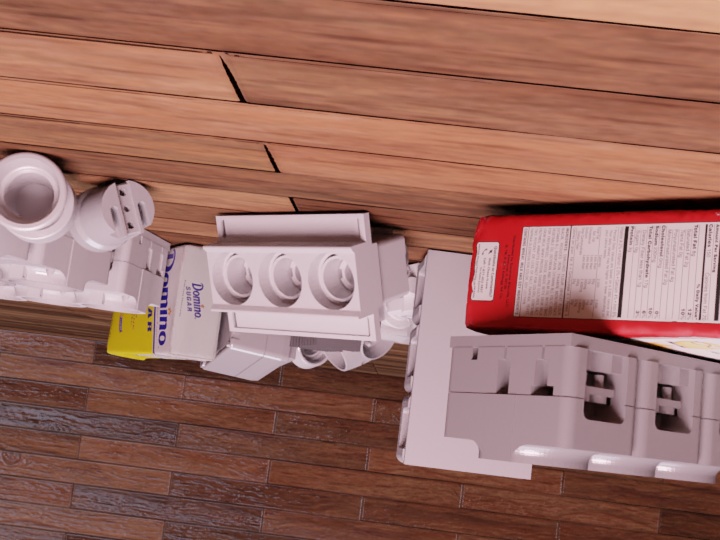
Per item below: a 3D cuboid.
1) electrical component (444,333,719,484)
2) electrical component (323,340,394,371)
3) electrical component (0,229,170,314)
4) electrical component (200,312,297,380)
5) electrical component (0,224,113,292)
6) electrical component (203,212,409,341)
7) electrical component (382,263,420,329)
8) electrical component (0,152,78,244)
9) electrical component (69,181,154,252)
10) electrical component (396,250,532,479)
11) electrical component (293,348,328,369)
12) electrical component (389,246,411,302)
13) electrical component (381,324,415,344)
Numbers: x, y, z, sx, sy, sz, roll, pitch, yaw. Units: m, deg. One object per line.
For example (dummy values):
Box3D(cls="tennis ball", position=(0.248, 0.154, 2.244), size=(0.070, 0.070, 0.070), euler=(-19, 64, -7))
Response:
Box3D(cls="electrical component", position=(0.130, 0.075, 0.568), size=(0.150, 0.061, 0.089), euler=(12, 169, -34))
Box3D(cls="electrical component", position=(0.001, 0.038, 0.942), size=(0.044, 0.077, 0.079), euler=(36, 151, 39))
Box3D(cls="electrical component", position=(-0.239, -0.005, 0.848), size=(0.150, 0.061, 0.089), euler=(6, 172, 10))
Box3D(cls="electrical component", position=(-0.093, 0.054, 0.910), size=(0.061, 0.061, 0.096), euler=(15, 156, -20))
Box3D(cls="electrical component", position=(-0.252, -0.029, 0.696), size=(0.105, 0.060, 0.186), euler=(4, 172, 18))
Box3D(cls="electrical component", position=(-0.034, 0.001, 0.696), size=(0.121, 0.078, 0.063), euler=(1, -168, 36))
Box3D(cls="electrical component", position=(0.041, 0.020, 0.849), size=(0.066, 0.048, 0.055), euler=(14, 162, -40))
Box3D(cls="electrical component", position=(-0.187, -0.040, 0.617), size=(0.045, 0.045, 0.055), euler=(8, 172, -7))
Box3D(cls="electrical component", position=(-0.151, -0.034, 0.655), size=(0.040, 0.040, 0.046), euler=(13, 165, -35))
Box3D(cls="electrical component", position=(0.080, 0.069, 0.772), size=(0.089, 0.150, 0.061), euler=(7, 171, -2))
Box3D(cls="electrical component", position=(-0.057, 0.064, 0.980), size=(0.066, 0.048, 0.055), euler=(14, 172, -41))
Box3D(cls="electrical component", position=(0.000, 0.000, 0.742), size=(0.081, 0.043, 0.043), euler=(0, 170, 40))
Box3D(cls="electrical component", position=(0.052, 0.037, 0.914), size=(0.078, 0.058, 0.057), euler=(15, 172, -43))
